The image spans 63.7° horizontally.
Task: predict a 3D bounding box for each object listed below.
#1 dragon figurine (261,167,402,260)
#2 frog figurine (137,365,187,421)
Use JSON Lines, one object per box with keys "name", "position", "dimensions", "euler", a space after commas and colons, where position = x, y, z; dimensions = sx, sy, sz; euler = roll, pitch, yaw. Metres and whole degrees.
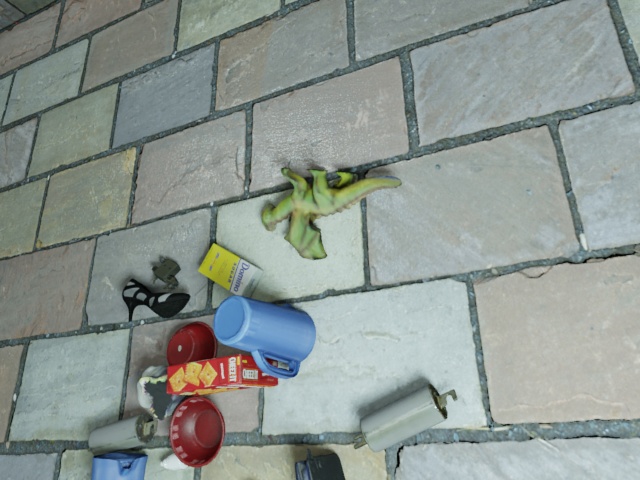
{"name": "dragon figurine", "position": [0.004, -0.067, 1.334], "dimensions": [0.411, 0.122, 0.242], "euler": [10, 93, 33]}
{"name": "frog figurine", "position": [-0.415, 0.395, 1.352], "dimensions": [0.137, 0.157, 0.124], "euler": [44, 68, -3]}
